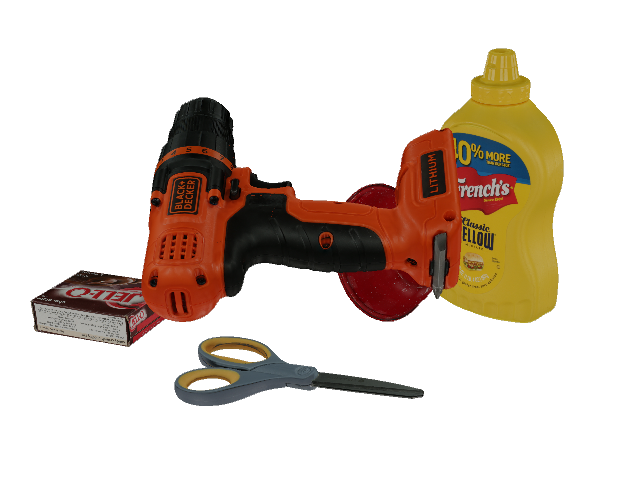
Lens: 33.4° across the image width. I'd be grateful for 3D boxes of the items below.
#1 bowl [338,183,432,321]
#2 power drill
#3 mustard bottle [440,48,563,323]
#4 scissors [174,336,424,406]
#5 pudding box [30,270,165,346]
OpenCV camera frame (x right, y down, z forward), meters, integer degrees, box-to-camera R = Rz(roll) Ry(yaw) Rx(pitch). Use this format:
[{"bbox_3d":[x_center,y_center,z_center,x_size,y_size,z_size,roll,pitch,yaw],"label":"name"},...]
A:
[{"bbox_3d":[0.091,0.011,1.221,0.161,0.162,0.055,0,-6,-43],"label":"bowl"},{"bbox_3d":[-0.011,-0.028,0.653,0.187,0.057,0.184,-3,44,3],"label":"power drill"},{"bbox_3d":[0.127,-0.042,0.766,0.058,0.192,0.096,-22,30,-40],"label":"mustard bottle"},{"bbox_3d":[-0.030,0.112,0.816,0.202,0.016,0.096,13,32,39],"label":"scissors"},{"bbox_3d":[-0.217,0.067,1.069,0.114,0.039,0.089,5,19,21],"label":"pudding box"}]
